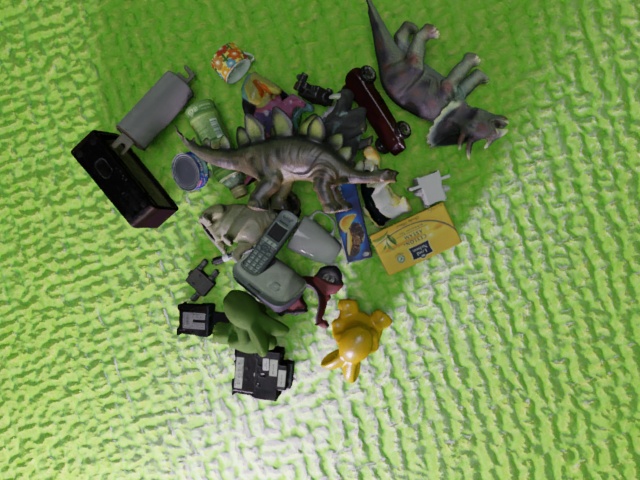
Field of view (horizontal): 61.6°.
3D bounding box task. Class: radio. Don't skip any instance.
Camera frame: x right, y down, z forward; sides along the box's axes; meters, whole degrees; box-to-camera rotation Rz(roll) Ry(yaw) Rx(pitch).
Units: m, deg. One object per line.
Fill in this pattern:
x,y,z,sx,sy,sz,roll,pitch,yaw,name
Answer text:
-0.425,-0.132,1.175,0.073,0.131,0.229,-41,88,8,radio

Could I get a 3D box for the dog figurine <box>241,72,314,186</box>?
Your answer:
-0.118,-0.223,1.152,0.192,0.108,0.219,30,98,3,dog figurine

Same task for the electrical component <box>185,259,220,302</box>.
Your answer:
-0.274,0.093,1.222,0.063,0.021,0.094,40,97,3,electrical component

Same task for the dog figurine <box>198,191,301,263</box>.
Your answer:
-0.155,-0.058,1.181,0.172,0.121,0.190,39,68,24,dog figurine

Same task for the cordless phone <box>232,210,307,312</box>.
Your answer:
-0.076,0.041,1.099,0.147,0.088,0.184,34,90,22,cordless phone

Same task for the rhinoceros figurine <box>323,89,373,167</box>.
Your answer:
0.049,-0.214,1.105,0.112,0.073,0.190,8,85,24,rhinoceros figurine

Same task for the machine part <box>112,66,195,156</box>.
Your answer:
-0.357,-0.280,1.167,0.079,0.079,0.243,37,77,4,machine part

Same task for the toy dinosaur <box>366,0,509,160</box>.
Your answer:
0.209,-0.325,1.110,0.405,0.131,0.192,36,95,10,toy dinosaur

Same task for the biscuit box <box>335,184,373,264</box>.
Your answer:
0.063,-0.054,1.158,0.059,0.063,0.202,-14,91,5,biscuit box

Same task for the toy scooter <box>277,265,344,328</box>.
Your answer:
-0.036,0.128,1.167,0.184,0.075,0.135,-5,97,13,toy scooter

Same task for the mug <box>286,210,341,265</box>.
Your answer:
-0.002,-0.004,1.164,0.107,0.081,0.109,33,94,-6,mug

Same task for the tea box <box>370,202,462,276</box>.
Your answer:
0.201,-0.003,1.142,0.170,0.068,0.098,-27,89,6,tea box

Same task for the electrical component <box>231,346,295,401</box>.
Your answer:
-0.126,0.294,1.197,0.134,0.058,0.114,7,95,6,electrical component

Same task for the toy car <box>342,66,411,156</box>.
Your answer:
0.121,-0.272,1.132,0.053,0.089,0.202,-33,89,-37,toy car

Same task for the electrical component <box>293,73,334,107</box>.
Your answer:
-0.011,-0.317,1.138,0.102,0.078,0.045,18,91,-38,electrical component

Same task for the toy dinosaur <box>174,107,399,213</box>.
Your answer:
-0.080,-0.154,1.056,0.472,0.105,0.198,4,94,14,toy dinosaur

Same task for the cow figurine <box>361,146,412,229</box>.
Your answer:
0.119,-0.113,1.150,0.098,0.068,0.167,-31,88,13,cow figurine

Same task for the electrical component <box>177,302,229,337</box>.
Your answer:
-0.260,0.180,1.212,0.119,0.048,0.074,6,94,8,electrical component

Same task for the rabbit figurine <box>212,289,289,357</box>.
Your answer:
-0.152,0.173,1.110,0.159,0.170,0.121,35,66,22,rabbit figurine

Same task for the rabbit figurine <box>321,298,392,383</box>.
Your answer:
0.066,0.207,1.115,0.122,0.173,0.162,31,91,0,rabbit figurine
